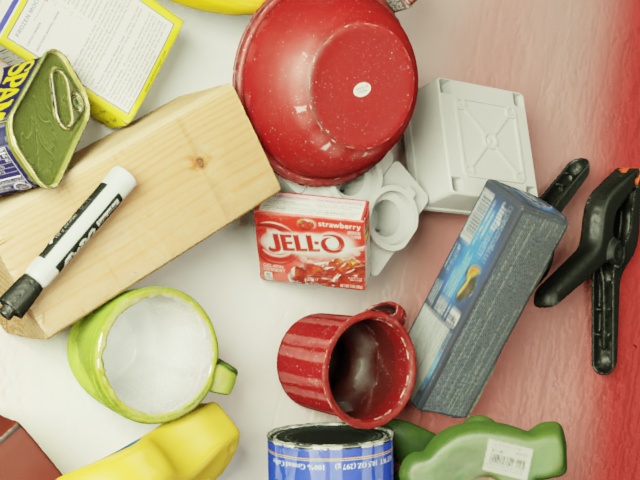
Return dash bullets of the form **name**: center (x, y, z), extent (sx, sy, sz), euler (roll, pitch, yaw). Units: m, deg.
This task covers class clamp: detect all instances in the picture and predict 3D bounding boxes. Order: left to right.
- **clamp**: center (0.210, -0.020, 1.031), extent (0.120, 0.039, 0.171), euler (10, 92, -33)
- **clamp**: center (0.278, 0.013, 1.067), extent (0.164, 0.036, 0.210), euler (34, 69, -46)

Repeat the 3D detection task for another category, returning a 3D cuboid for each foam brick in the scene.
- **foam brick**: center (-0.218, 0.151, 0.710), extent (0.053, 0.078, 0.051), euler (-44, 115, -26)

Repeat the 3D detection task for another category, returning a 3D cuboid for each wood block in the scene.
- **wood block**: center (-0.143, -0.023, 0.755), extent (0.205, 0.090, 0.091), euler (-34, 107, -30)

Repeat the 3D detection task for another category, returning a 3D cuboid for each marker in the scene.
- **marker**: center (-0.160, 0.002, 0.675), extent (0.020, 0.020, 0.121), euler (48, 64, -25)

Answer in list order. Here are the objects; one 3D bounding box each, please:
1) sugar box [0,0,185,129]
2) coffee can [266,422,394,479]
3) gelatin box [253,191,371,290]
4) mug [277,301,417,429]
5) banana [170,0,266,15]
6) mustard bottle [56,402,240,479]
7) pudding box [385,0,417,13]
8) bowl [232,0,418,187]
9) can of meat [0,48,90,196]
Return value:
- **sugar box**: center (-0.192, -0.162, 0.749), extent (0.176, 0.048, 0.093), euler (32, 73, -27)
- **coffee can**: center (0.009, 0.224, 0.851), extent (0.102, 0.103, 0.140), euler (-1, 90, -35)
- **gelatin box**: center (-0.006, 0.001, 0.838), extent (0.030, 0.089, 0.073), euler (-73, 165, -47)
- **mug**: center (0.025, 0.094, 0.875), extent (0.117, 0.082, 0.093), euler (-50, 116, -24)
- **banana**: center (-0.125, -0.210, 0.762), extent (0.197, 0.070, 0.037), euler (32, 62, -33)
- **mustard bottle**: center (-0.133, 0.170, 0.712), extent (0.058, 0.096, 0.191), euler (51, 23, 9)
- **pudding box**: center (0.022, -0.232, 0.870), extent (0.113, 0.090, 0.039), euler (51, 62, -23)
- **bowl**: center (0.018, -0.116, 0.795), extent (0.161, 0.055, 0.162), euler (-7, 104, -29)
- **can of meat**: center (-0.207, -0.071, 0.691), extent (0.102, 0.084, 0.057), euler (-81, 152, -47)
